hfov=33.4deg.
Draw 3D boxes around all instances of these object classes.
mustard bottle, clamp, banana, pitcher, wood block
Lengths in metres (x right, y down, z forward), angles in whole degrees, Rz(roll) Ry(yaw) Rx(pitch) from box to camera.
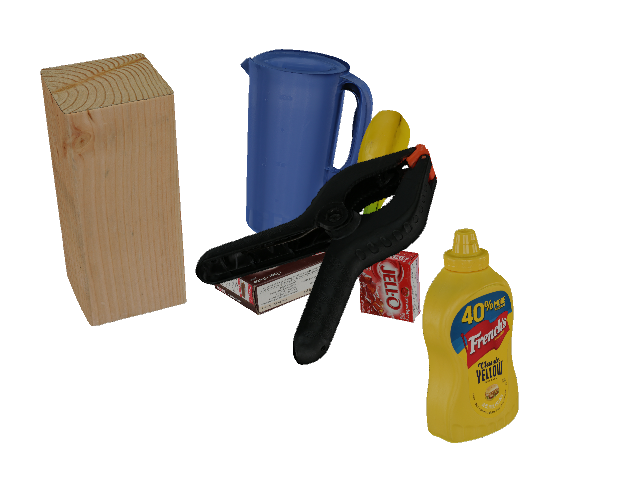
[{"bbox_3d":[0.138,0.083,0.985,0.096,0.191,0.058,-15,17,-33],"label":"mustard bottle"},{"bbox_3d":[0.015,0.004,0.682,0.171,0.120,0.039,-35,-38,-9],"label":"clamp"},{"bbox_3d":[0.050,-0.076,0.897,0.037,0.070,0.197,25,25,-2],"label":"banana"},{"bbox_3d":[-0.028,-0.126,1.426,0.144,0.243,0.149,-4,24,-22],"label":"pitcher"},{"bbox_3d":[-0.175,-0.042,0.911,0.090,0.206,0.090,-14,36,-21],"label":"wood block"}]

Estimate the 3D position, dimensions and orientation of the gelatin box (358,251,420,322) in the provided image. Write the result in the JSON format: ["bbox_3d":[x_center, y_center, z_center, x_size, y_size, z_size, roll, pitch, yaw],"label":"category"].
[{"bbox_3d":[0.086,0.054,1.338,0.073,0.089,0.030,10,32,26],"label":"gelatin box"}]

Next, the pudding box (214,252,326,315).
[{"bbox_3d":[-0.045,0.031,1.114,0.113,0.039,0.090,-23,28,-29],"label":"pudding box"}]
